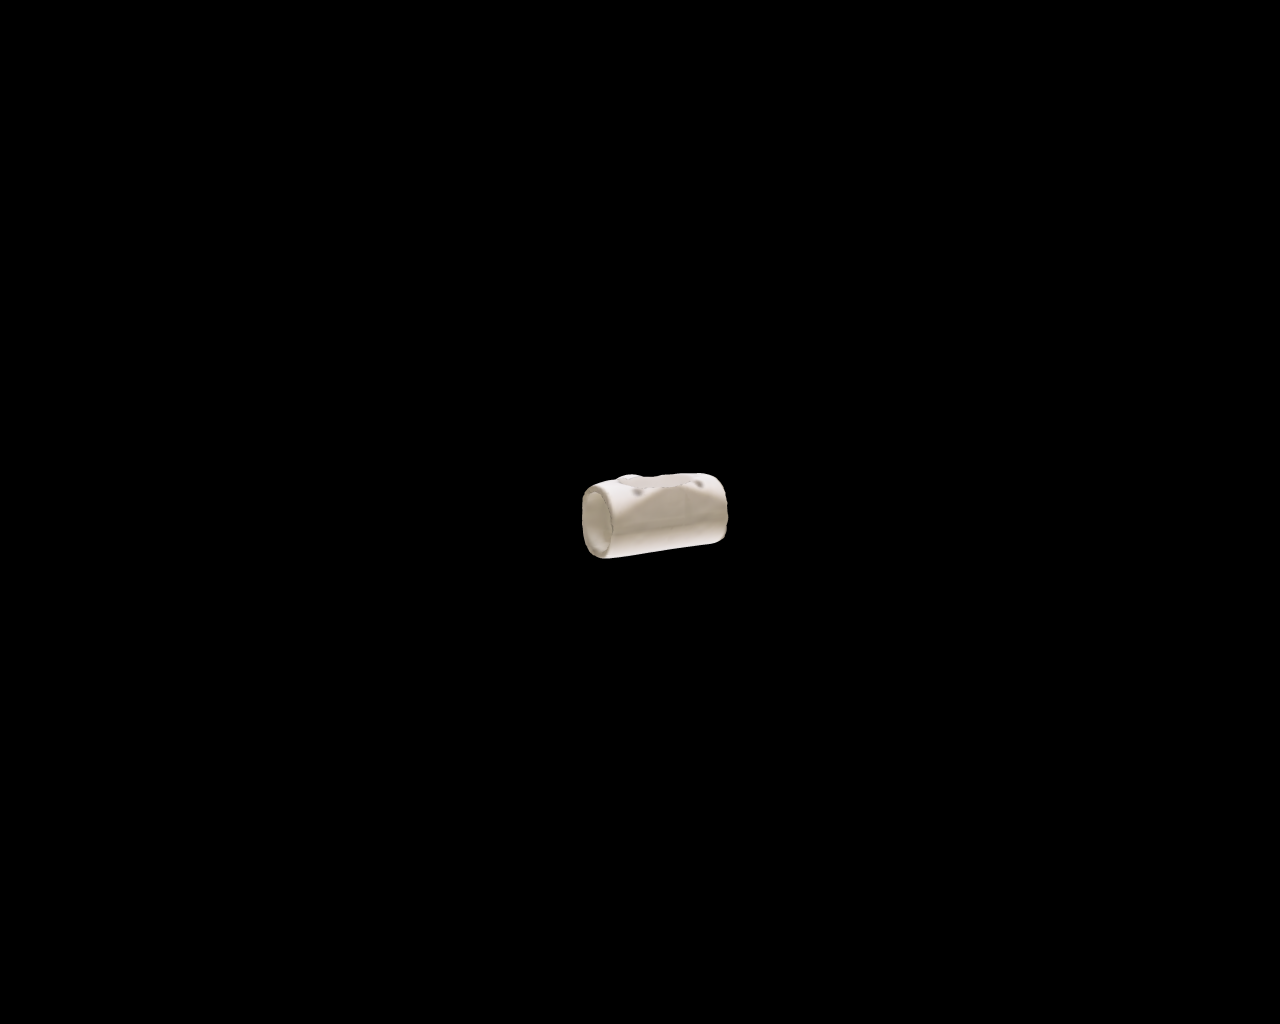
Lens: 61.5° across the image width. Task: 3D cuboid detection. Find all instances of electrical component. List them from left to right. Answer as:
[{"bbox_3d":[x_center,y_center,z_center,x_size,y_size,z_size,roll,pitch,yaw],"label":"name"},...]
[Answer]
[{"bbox_3d":[0.001,-0.003,0.650,0.077,0.044,0.079,-7,16,-26],"label":"electrical component"}]
